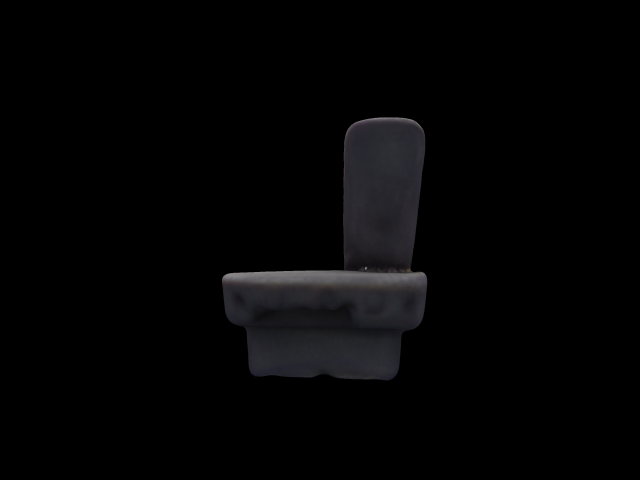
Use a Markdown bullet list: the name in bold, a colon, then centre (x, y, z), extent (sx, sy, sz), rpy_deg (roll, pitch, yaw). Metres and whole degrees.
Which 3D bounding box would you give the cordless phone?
- **cordless phone**: centre (0.004, 0.001, 0.400), extent (0.147, 0.185, 0.094), rpy_deg (-2, 31, -3)
